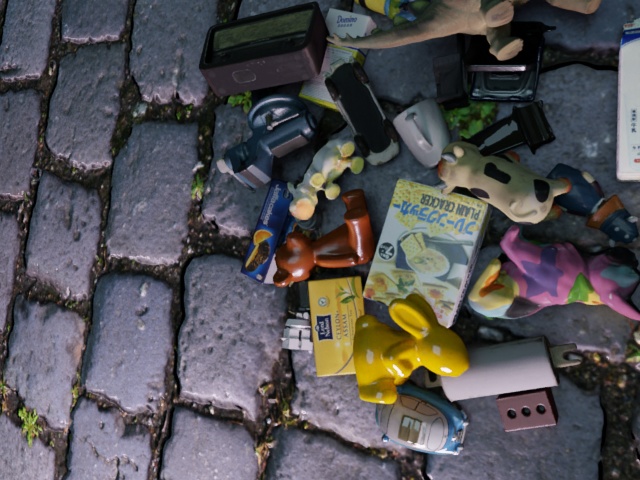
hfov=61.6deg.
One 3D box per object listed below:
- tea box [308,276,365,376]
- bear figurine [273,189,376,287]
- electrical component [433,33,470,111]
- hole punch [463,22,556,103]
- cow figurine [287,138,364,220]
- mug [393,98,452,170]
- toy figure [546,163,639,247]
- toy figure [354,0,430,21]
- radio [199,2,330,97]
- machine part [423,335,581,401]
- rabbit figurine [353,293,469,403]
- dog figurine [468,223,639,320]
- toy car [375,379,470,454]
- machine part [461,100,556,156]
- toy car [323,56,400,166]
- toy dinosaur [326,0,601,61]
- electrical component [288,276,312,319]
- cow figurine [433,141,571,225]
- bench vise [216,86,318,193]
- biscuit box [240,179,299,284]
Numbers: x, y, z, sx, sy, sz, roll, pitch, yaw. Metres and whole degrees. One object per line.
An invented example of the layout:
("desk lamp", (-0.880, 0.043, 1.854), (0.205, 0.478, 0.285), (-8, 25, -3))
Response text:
("tea box", (0.034, 0.152, 0.965), (0.098, 0.068, 0.169), (-7, 86, 0))
("bear figurine", (-0.001, 0.001, 0.962), (0.196, 0.120, 0.131), (-10, 119, 8))
("electrical component", (0.222, -0.285, 0.903), (0.048, 0.075, 0.119), (-5, 89, 26))
("hole punch", (0.299, -0.286, 0.868), (0.142, 0.092, 0.116), (9, 62, 30))
("cow figurine", (-0.005, -0.115, 0.989), (0.167, 0.068, 0.098), (-46, 34, -3))
("mug", (0.181, -0.175, 0.906), (0.081, 0.109, 0.107), (-29, 87, 20))
("toy figure", (0.409, -0.055, 0.805), (0.058, 0.064, 0.155), (-40, 71, -20))
("toy figure", (0.130, -0.434, 0.955), (0.180, 0.082, 0.089), (43, 108, 19))
("radio", (-0.105, -0.348, 0.990), (0.230, 0.073, 0.131), (-5, 57, 21))
("machine part", (0.280, 0.204, 0.847), (0.243, 0.079, 0.079), (-17, 80, 25))
("rabbit figurine", (0.146, 0.167, 0.845), (0.173, 0.122, 0.162), (-6, 87, 30))
("dog figurine", (0.357, 0.073, 0.800), (0.219, 0.108, 0.191), (32, 101, 22))
("toy car", (0.157, 0.303, 0.893), (0.162, 0.103, 0.109), (16, 96, 29))
("machine part", (0.303, -0.168, 0.877), (0.139, 0.039, 0.084), (-19, 84, 24))
("toy car", (0.075, -0.230, 0.963), (0.073, 0.056, 0.201), (-28, 91, 8))
("toy dinosaur", (0.247, -0.368, 0.819), (0.472, 0.105, 0.199), (-22, 53, -2))
("electrical component", (-0.018, 0.106, 1.023), (0.078, 0.045, 0.102), (0, 87, 29))
("cow figurine", (0.262, -0.090, 0.821), (0.195, 0.127, 0.085), (42, 134, 37))
("bench vise", (-0.109, -0.225, 1.053), (0.224, 0.128, 0.241), (-30, 54, 33))
("biscuit box", (-0.088, -0.016, 1.057), (0.063, 0.059, 0.202), (23, 98, 26))
